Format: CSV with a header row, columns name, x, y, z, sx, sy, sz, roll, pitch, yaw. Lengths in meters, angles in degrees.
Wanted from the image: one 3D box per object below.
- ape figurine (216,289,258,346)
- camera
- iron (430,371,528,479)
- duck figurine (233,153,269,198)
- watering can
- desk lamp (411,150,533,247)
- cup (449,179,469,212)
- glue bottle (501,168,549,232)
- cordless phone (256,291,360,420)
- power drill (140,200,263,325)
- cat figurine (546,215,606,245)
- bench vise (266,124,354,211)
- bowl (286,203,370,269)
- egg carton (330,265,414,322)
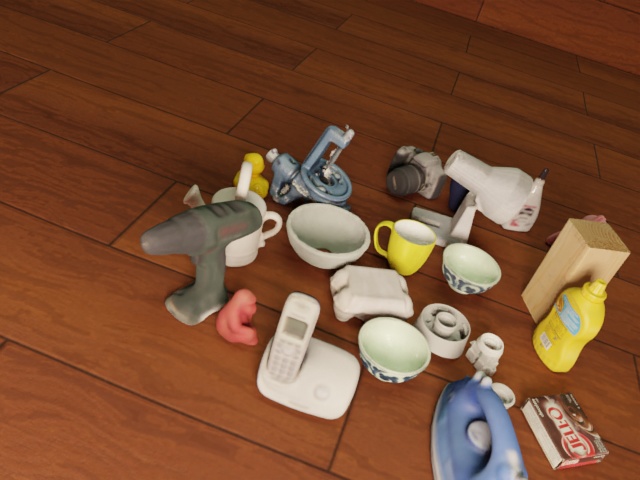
name,x,y,z,sx,sy,sz,roll,pitch,yaw
ape figurine,-0.126,0.118,0.923,0.076,0.092,0.078,17,38,1
camera,0.219,-0.168,1.394,0.137,0.101,0.142,-19,50,-36
iron,0.232,0.276,0.820,0.119,0.141,0.258,8,39,-10
duck figurine,-0.145,-0.145,1.244,0.078,0.086,0.104,-3,42,-23
watering can,-0.156,-0.054,1.040,0.173,0.194,0.100,-3,42,-23
desk lamp,0.321,-0.083,1.235,0.203,0.213,0.118,17,38,1
cup,0.354,-0.103,1.369,0.092,0.095,0.117,-4,42,-24
glue bottle,0.492,-0.097,1.348,0.078,0.173,0.037,4,40,-15
cordless phone,-0.007,0.165,0.834,0.147,0.185,0.094,18,38,2
power drill,-0.190,0.031,0.912,0.075,0.208,0.230,34,41,21
cat figurine,0.615,-0.019,1.342,0.128,0.118,0.067,2,40,-18
bench vise,-0.018,-0.151,1.190,0.207,0.220,0.121,16,38,-1
bowl,0.010,0.004,1.127,0.167,0.075,0.167,10,38,-8
egg carton,0.093,0.102,1.042,0.150,0.069,0.107,6,39,-13
